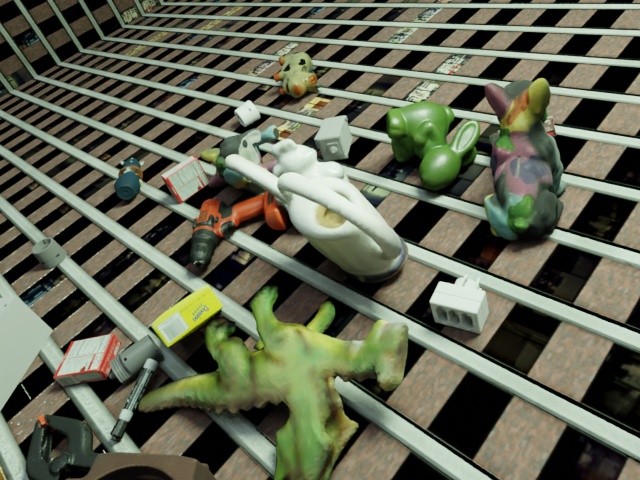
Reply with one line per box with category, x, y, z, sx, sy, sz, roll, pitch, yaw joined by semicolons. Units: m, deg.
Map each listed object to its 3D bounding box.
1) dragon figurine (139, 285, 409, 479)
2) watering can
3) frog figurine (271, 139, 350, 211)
dragon figurine;-0.063;0.206;0.662;0.408;0.120;0.248;-36;44;9
watering can;0.002;-0.041;0.809;0.351;0.221;0.105;28;79;43
frog figurine;-0.021;-0.110;0.940;0.137;0.156;0.126;-14;42;11
